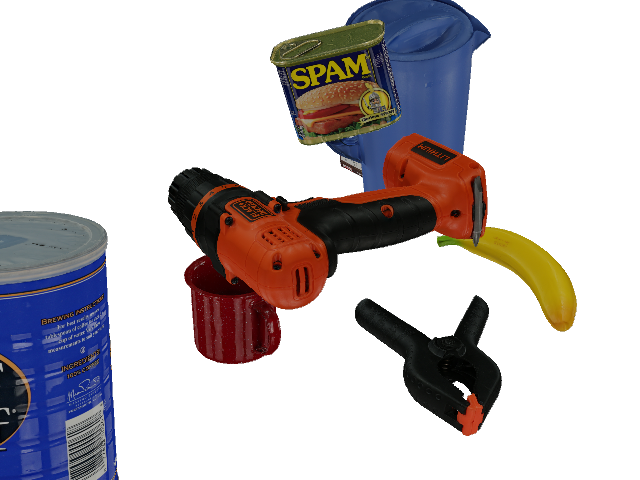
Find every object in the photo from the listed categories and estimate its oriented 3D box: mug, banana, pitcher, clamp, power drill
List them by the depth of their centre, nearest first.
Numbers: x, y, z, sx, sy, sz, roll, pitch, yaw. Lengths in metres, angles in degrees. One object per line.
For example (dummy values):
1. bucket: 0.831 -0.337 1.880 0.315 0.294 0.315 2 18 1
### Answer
1. power drill: 0.004 -0.023 0.732 0.187 0.057 0.185 -17 30 -23
2. clamp: 0.111 0.095 0.890 0.120 0.039 0.171 -11 35 -15
3. mug: -0.076 0.071 1.032 0.093 0.081 0.117 -22 35 -35
4. banana: 0.201 0.030 1.066 0.069 0.037 0.198 -34 37 -15
5. pitcher: 0.087 -0.131 1.155 0.149 0.243 0.144 24 49 29

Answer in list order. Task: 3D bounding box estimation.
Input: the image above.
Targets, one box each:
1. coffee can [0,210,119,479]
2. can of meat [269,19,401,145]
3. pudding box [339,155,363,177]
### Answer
1. coffee can: -0.156 0.065 0.540 0.103 0.140 0.103 0 17 0
2. can of meat: 0.016 -0.138 0.943 0.102 0.084 0.057 -11 29 11
3. pudding box: 0.095 -0.117 1.436 0.113 0.039 0.090 -27 39 -32
